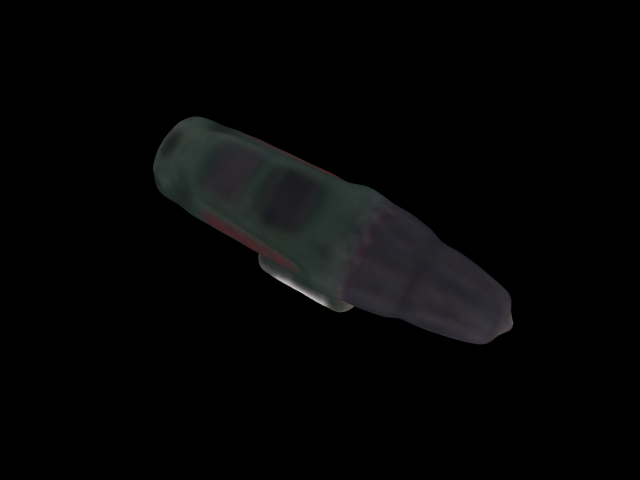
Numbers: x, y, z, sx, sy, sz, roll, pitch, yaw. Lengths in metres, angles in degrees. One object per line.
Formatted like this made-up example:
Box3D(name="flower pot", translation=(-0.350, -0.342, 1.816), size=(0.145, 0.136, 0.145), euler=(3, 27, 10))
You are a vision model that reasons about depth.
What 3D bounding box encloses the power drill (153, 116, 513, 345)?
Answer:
Box3D(name="power drill", translation=(0.004, 0.001, 0.400), size=(0.229, 0.208, 0.076), euler=(28, 83, 4))
